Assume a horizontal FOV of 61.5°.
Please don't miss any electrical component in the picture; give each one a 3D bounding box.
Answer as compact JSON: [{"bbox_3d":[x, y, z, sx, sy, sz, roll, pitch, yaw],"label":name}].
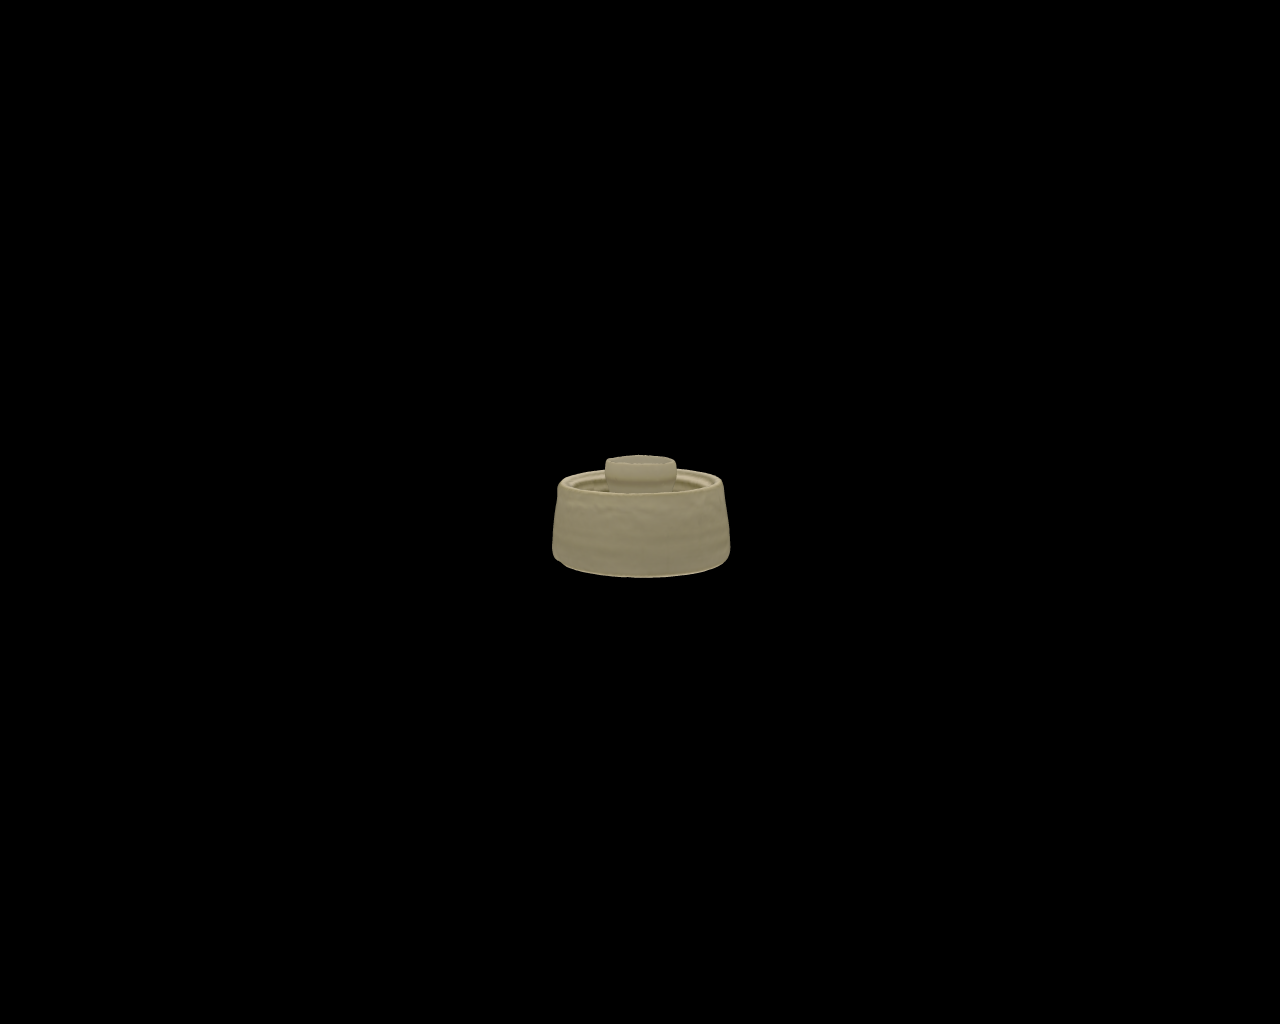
[{"bbox_3d":[0.001,-0.003,0.650,0.108,0.060,0.108,0,11,0],"label":"electrical component"}]
